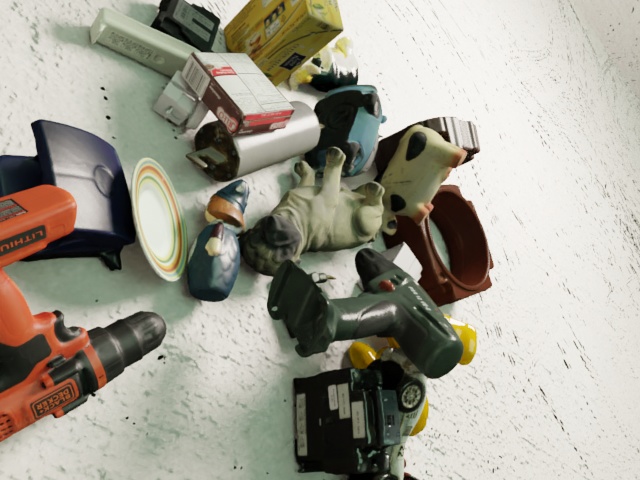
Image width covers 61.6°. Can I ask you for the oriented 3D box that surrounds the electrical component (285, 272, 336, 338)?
[{"bbox_3d":[-0.009,0.088,0.702,0.078,0.045,0.102,-4,75,-47],"label":"electrical component"}]

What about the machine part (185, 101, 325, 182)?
[{"bbox_3d":[-0.078,-0.133,0.709,0.243,0.079,0.079,-31,95,-46],"label":"machine part"}]

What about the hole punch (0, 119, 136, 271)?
[{"bbox_3d":[-0.231,-0.045,0.511,0.115,0.092,0.142,-5,72,-50],"label":"hole punch"}]

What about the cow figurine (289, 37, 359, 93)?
[{"bbox_3d":[-0.003,-0.271,0.858,0.167,0.068,0.098,-20,93,-47],"label":"cow figurine"}]

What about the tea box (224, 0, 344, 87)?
[{"bbox_3d":[-0.054,-0.287,0.733,0.068,0.170,0.098,4,71,-42],"label":"tea box"}]

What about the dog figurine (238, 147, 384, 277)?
[{"bbox_3d":[-0.005,-0.003,0.719,0.172,0.121,0.190,38,60,-15],"label":"dog figurine"}]

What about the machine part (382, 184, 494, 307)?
[{"bbox_3d":[0.208,0.008,0.926,0.201,0.087,0.201,-8,77,-46],"label":"machine part"}]

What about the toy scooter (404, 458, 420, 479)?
[{"bbox_3d":[0.111,0.359,0.678,0.184,0.075,0.135,-37,99,-50],"label":"toy scooter"}]

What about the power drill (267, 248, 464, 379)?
[{"bbox_3d":[0.044,0.073,0.636,0.207,0.086,0.232,12,24,-39],"label":"power drill"}]

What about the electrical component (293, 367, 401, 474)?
[{"bbox_3d":[0.031,0.209,0.621,0.058,0.134,0.115,14,65,-40],"label":"electrical component"}]

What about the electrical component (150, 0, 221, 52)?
[{"bbox_3d":[-0.162,-0.263,0.706,0.119,0.048,0.075,32,53,-29],"label":"electrical component"}]

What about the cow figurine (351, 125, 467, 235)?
[{"bbox_3d":[0.116,-0.081,0.807,0.127,0.194,0.085,37,24,12],"label":"cow figurine"}]

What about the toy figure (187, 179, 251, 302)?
[{"bbox_3d":[-0.115,-0.006,0.625,0.058,0.064,0.154,22,58,-26],"label":"toy figure"}]

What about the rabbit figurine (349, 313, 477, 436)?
[{"bbox_3d":[0.127,0.181,0.749,0.162,0.122,0.173,27,71,-31],"label":"rabbit figurine"}]

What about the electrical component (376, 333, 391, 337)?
[{"bbox_3d":[0.101,0.107,0.711,0.094,0.063,0.021,-77,158,-51],"label":"electrical component"}]

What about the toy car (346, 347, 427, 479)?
[{"bbox_3d":[0.079,0.230,0.653,0.056,0.074,0.201,14,92,-32],"label":"toy car"}]

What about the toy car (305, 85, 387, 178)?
[{"bbox_3d":[0.047,-0.153,0.829,0.102,0.109,0.161,42,55,-50],"label":"toy car"}]

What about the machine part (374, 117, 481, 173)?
[{"bbox_3d":[0.180,-0.148,0.910,0.179,0.179,0.056,-2,78,-46],"label":"machine part"}]
